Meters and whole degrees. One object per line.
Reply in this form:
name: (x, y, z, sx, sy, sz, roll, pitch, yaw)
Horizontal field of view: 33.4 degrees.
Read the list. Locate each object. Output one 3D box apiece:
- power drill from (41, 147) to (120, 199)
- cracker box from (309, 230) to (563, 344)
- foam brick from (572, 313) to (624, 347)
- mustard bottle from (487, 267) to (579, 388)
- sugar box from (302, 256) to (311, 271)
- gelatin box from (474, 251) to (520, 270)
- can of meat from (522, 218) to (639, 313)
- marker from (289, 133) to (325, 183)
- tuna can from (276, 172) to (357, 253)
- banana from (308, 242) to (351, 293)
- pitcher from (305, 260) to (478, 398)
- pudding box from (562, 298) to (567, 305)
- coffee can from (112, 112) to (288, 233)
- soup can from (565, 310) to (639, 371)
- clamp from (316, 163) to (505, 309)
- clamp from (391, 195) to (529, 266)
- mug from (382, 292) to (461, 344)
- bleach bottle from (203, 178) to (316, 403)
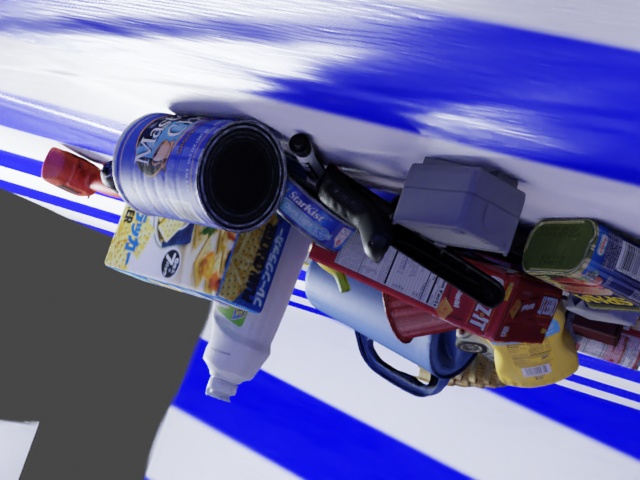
power drill: (-0.302, -0.085, 1.518, 0.188, 0.057, 0.184, 15, 172, 28)
cracker box: (0.121, 0.032, 1.084, 0.214, 0.072, 0.164, 24, -174, 27)
foam brick: (0.321, 0.085, 1.219, 0.051, 0.053, 0.078, 16, 171, 19)
mustard bottle: (0.231, 0.095, 1.210, 0.096, 0.058, 0.191, -12, 138, 16)
sugar box: (-0.078, 0.000, 1.641, 0.176, 0.048, 0.093, 23, 173, -4)
gelatin box: (0.193, 0.037, 1.268, 0.089, 0.030, 0.073, 16, 173, 24)
can of meat: (0.238, 0.020, 0.932, 0.083, 0.057, 0.102, 25, 171, -21)
marker: (-0.011, -0.075, 0.989, 0.020, 0.020, 0.121, 17, 173, 11)
tuna can: (-0.006, -0.026, 1.013, 0.086, 0.034, 0.086, 37, -172, -7)
banana: (-0.009, -0.013, 1.205, 0.037, 0.069, 0.198, -12, -151, -9)
pitcher: (0.096, 0.092, 1.429, 0.243, 0.149, 0.145, 22, 152, 39)
pudding box: (0.306, 0.096, 1.391, 0.114, 0.039, 0.090, 14, 170, 26)
coffee can: (-0.114, -0.065, 0.998, 0.102, 0.103, 0.141, 25, 170, -42)
soup can: (0.342, 0.110, 1.289, 0.102, 0.068, 0.068, 18, 173, 11)
clamp: (0.064, -0.009, 0.953, 0.164, 0.036, 0.210, 25, -168, -34)
clamp: (0.159, -0.006, 1.001, 0.171, 0.039, 0.120, 18, -178, -13)
mug: (0.125, 0.055, 1.221, 0.082, 0.117, 0.093, -13, 161, 25)
bleach bottle: (-0.071, 0.046, 1.132, 0.068, 0.251, 0.103, 24, 171, -38)
